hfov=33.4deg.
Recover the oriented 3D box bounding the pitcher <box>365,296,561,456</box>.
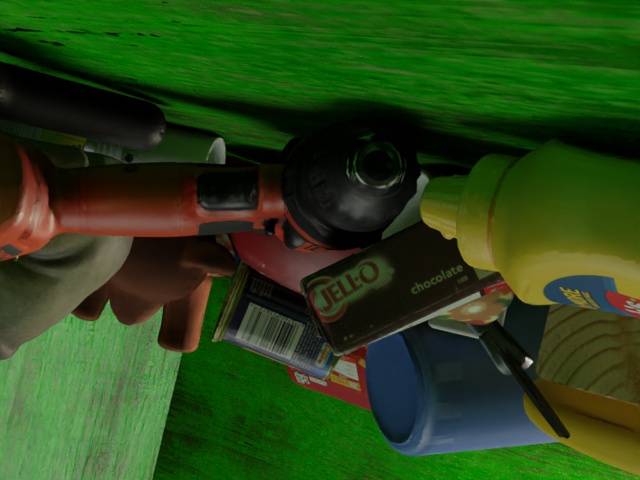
[{"bbox_3d":[0.158,0.093,0.826,0.242,0.145,0.149,-4,154,-22],"label":"pitcher"}]

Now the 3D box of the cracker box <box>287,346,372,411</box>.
[{"bbox_3d":[0.092,0.078,1.027,0.164,0.072,0.213,13,-144,40],"label":"cracker box"}]

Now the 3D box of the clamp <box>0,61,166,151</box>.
[{"bbox_3d":[-0.164,-0.071,0.466,0.164,0.036,0.210,10,-179,5],"label":"clamp"}]

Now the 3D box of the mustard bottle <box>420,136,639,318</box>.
[{"bbox_3d":[0.119,0.003,0.336,0.192,0.058,0.096,13,180,33],"label":"mustard bottle"}]

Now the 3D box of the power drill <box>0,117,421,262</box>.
[{"bbox_3d":[-0.060,-0.020,0.459,0.187,0.057,0.184,1,174,-8],"label":"power drill"}]

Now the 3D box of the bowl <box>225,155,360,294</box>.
[{"bbox_3d":[-0.005,0.001,0.702,0.162,0.055,0.162,25,-173,-4],"label":"bowl"}]

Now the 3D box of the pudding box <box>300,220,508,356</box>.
[{"bbox_3d":[0.053,0.010,0.454,0.113,0.039,0.090,-24,174,6],"label":"pudding box"}]

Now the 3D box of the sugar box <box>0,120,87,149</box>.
[{"bbox_3d":[-0.223,-0.074,0.694,0.177,0.048,0.093,10,176,42],"label":"sugar box"}]

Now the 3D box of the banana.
[{"bbox_3d":[0.168,0.104,0.573,0.069,0.037,0.198,18,176,-35],"label":"banana"}]

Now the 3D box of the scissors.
[{"bbox_3d":[0.108,0.069,0.580,0.096,0.016,0.202,44,-172,-31],"label":"scissors"}]

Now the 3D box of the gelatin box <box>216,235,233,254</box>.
[{"bbox_3d":[-0.056,-0.011,1.042,0.089,0.073,0.030,13,179,19],"label":"gelatin box"}]

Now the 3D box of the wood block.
[{"bbox_3d":[0.171,0.038,0.582,0.090,0.091,0.206,13,179,13],"label":"wood block"}]

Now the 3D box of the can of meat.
[{"bbox_3d":[-0.024,0.051,0.737,0.084,0.057,0.102,23,-171,-4],"label":"can of meat"}]
